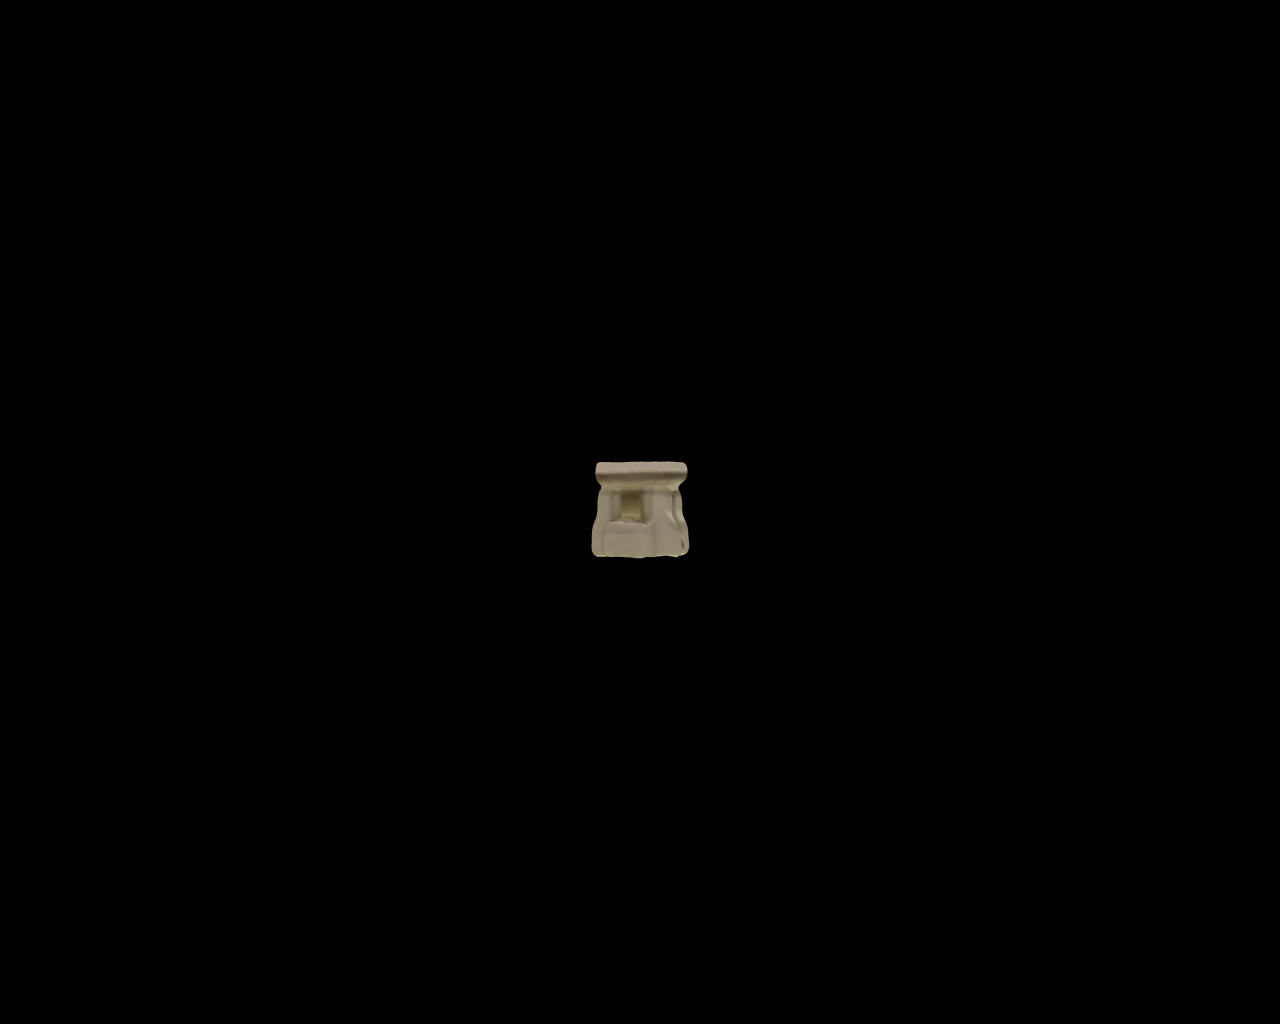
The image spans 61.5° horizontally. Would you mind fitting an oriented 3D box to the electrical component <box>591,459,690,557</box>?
[{"bbox_3d":[0.001,-0.003,0.650,0.058,0.057,0.078,0,0,15],"label":"electrical component"}]
